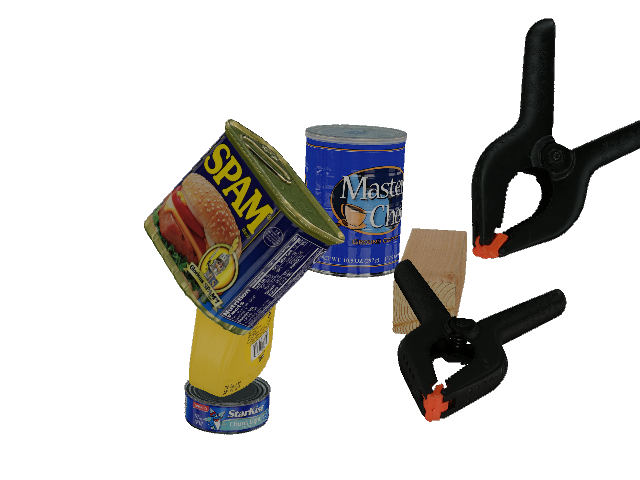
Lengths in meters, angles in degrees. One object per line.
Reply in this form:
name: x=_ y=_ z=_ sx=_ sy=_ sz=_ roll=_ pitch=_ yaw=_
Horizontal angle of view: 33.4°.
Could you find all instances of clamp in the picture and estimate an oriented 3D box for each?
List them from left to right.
clamp: x=0.115 y=0.084 z=0.953 sx=0.165 sy=0.036 sz=0.209 roll=14 pitch=34 yaw=21
clamp: x=0.168 y=-0.055 z=0.736 sx=0.120 sy=0.171 sz=0.039 roll=26 pitch=-5 yaw=2

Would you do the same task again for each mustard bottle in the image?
mustard bottle: x=-0.065 y=0.027 z=0.866 sx=0.058 sy=0.192 sz=0.096 roll=21 pitch=33 yaw=18

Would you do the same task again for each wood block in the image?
wood block: x=0.170 y=0.061 z=1.627 sx=0.091 sy=0.090 sz=0.206 roll=4 pitch=23 yaw=11

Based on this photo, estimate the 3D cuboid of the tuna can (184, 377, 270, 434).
tuna can: x=-0.093 y=0.161 z=1.063 sx=0.086 sy=0.034 sz=0.086 roll=3 pitch=14 yaw=-1

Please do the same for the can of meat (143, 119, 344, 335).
can of meat: x=-0.048 y=-0.007 z=0.632 sx=0.057 sy=0.084 sz=0.102 roll=28 pitch=20 yaw=-50

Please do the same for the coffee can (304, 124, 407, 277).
coffee can: x=0.033 y=-0.043 z=1.090 sx=0.103 sy=0.140 sz=0.103 roll=2 pitch=13 yaw=-1
